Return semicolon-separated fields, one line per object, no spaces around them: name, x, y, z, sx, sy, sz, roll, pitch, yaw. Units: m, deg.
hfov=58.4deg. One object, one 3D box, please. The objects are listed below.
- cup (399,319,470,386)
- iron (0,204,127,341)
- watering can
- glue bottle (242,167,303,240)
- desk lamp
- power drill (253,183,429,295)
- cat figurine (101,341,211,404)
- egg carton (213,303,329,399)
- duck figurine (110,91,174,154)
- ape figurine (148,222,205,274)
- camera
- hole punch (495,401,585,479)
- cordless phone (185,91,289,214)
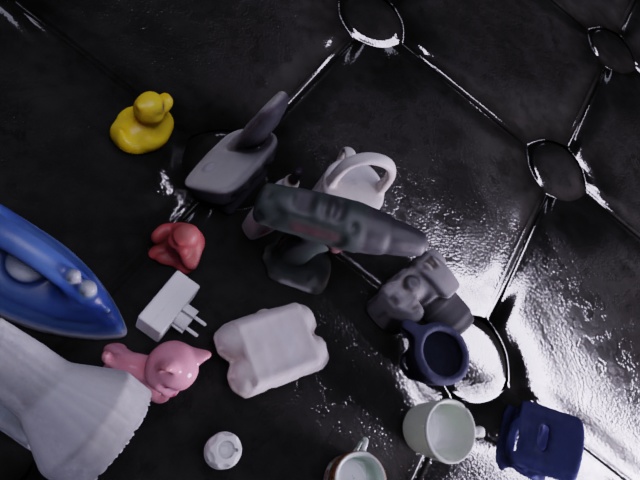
cup;0.151;0.170;0.855;0.118;0.094;0.092;41;58;-1
iron;-0.339;0.030;0.681;0.258;0.141;0.119;31;58;-7
watering can;0.048;-0.065;0.861;0.101;0.193;0.173;-15;73;-28
glue bottle;-0.058;-0.058;0.824;0.078;0.173;0.037;-33;82;-31
desk lamp;-0.290;0.164;0.598;0.203;0.213;0.118;36;58;-4
power drill;0.007;0.003;0.804;0.230;0.208;0.075;20;60;-14
cat figurine;-0.204;0.154;0.697;0.128;0.117;0.067;15;62;-17
egg carton;-0.066;0.148;0.787;0.151;0.069;0.107;-16;74;-28
duck figurine;-0.259;-0.181;0.846;0.077;0.086;0.105;48;58;3
ape figurine;-0.190;0.004;0.787;0.076;0.092;0.078;-22;77;-30
camera;0.171;0.098;0.894;0.143;0.100;0.137;-39;86;-32
hole punch;0.334;0.309;0.872;0.101;0.091;0.109;29;59;-8
cordless phone;-0.114;-0.134;0.828;0.094;0.184;0.148;34;58;-5
